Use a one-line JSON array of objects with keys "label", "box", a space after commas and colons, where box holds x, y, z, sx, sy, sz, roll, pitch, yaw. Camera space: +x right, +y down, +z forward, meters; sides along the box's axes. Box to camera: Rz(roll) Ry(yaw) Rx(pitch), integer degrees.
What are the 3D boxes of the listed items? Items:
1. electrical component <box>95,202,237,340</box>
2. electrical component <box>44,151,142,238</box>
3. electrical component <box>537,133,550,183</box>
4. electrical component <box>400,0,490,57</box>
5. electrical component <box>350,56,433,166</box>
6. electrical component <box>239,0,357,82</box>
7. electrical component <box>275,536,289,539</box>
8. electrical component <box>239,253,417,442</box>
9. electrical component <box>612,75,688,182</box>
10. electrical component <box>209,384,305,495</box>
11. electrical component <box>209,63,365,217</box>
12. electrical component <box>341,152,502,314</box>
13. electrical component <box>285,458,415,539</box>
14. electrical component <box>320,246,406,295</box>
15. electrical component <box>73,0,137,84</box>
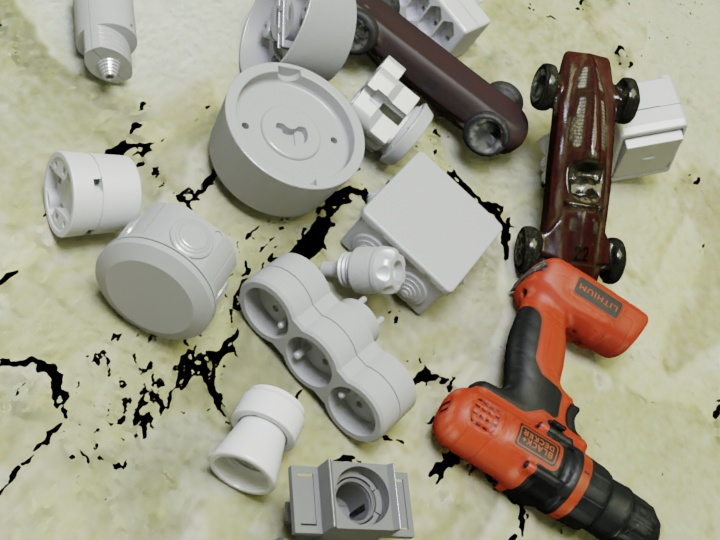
[{"label": "electrical component", "box": [-0.122, 0.001, 0.683, 0.080, 0.080, 0.051, 35, 46, -7]}, {"label": "electrical component", "box": [-0.174, -0.050, 0.700, 0.047, 0.055, 0.055, -4, 64, -35]}, {"label": "electrical component", "box": [0.176, -0.089, 0.931, 0.043, 0.043, 0.062, -15, 69, -35]}, {"label": "electrical component", "box": [0.081, -0.239, 0.964, 0.076, 0.047, 0.083, -31, 80, -38]}, {"label": "electrical component", "box": [0.020, -0.120, 0.848, 0.057, 0.058, 0.078, 38, 80, -8]}, {"label": "electrical component", "box": [-0.049, -0.190, 0.830, 0.064, 0.099, 0.099, 3, 61, -35]}, {"label": "electrical component", "box": [-0.064, 0.215, 0.604, 0.074, 0.052, 0.138, 26, 52, -14]}, {"label": "electrical component", "box": [-0.012, 0.044, 0.737, 0.138, 0.052, 0.074, 49, 50, 4]}, {"label": "electrical component", "box": [0.248, -0.118, 0.962, 0.062, 0.096, 0.061, -10, 64, -2]}, {"label": "electrical component", "box": [-0.063, 0.106, 0.675, 0.045, 0.045, 0.055, 33, 51, -9]}, {"label": "electrical component", "box": [-0.058, -0.090, 0.786, 0.108, 0.060, 0.108, 14, 56, -22]}, {"label": "electrical component", "box": [0.046, -0.027, 0.815, 0.100, 0.048, 0.099, 43, 50, 0]}, {"label": "electrical component", "box": [-0.011, 0.148, 0.668, 0.081, 0.064, 0.042, 9, 59, -25]}, {"label": "electrical component", "box": [0.000, 0.000, 0.770, 0.035, 0.061, 0.035, -5, 96, -60]}, {"label": "electrical component", "box": [-0.183, -0.171, 0.774, 0.043, 0.043, 0.081, 4, 61, -28]}]
